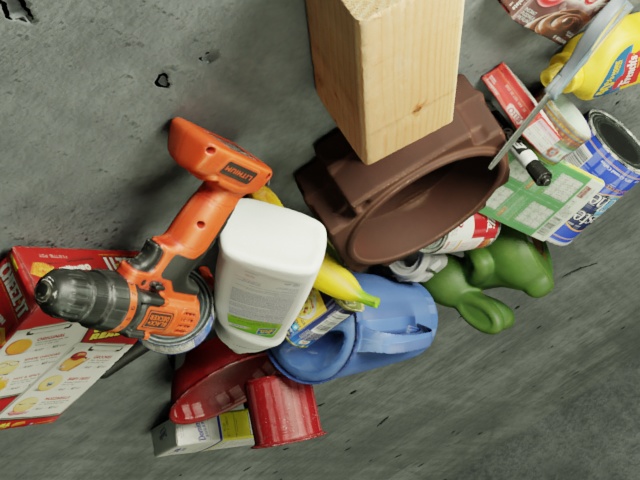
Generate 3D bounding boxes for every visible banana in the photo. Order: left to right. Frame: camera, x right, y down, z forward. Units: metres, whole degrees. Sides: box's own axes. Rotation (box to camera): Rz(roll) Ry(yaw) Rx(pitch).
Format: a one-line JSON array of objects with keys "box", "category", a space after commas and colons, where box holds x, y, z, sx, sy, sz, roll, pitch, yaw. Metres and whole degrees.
[{"box": [-0.018, 0.006, 1.074, 0.070, 0.037, 0.197, -9, 139, 45], "category": "banana"}]

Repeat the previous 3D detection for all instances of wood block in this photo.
[{"box": [0.049, -0.157, 0.825, 0.090, 0.090, 0.206, -28, 157, -9], "category": "wood block"}]

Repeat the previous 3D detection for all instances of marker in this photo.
[{"box": [0.198, -0.097, 1.086, 0.020, 0.121, 0.020, -19, 142, -16], "category": "marker"}]

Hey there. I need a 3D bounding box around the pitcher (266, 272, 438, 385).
[{"box": [0.056, 0.103, 1.304, 0.145, 0.149, 0.242, -41, 158, 25], "category": "pitcher"}]

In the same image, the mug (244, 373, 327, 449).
[{"box": [-0.039, 0.202, 1.292, 0.093, 0.081, 0.117, -16, 172, 31], "category": "mug"}]

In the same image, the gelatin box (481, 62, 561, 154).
[{"box": [0.205, -0.133, 1.082, 0.030, 0.073, 0.089, -37, 157, 16], "category": "gelatin box"}]

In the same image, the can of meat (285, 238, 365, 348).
[{"box": [-0.012, 0.057, 1.175, 0.084, 0.102, 0.057, -37, 155, 21], "category": "can of meat"}]

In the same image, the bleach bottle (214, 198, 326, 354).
[{"box": [-0.068, 0.053, 1.073, 0.102, 0.068, 0.251, 16, 150, -6], "category": "bleach bottle"}]

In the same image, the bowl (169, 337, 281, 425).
[{"box": [-0.123, 0.162, 1.314, 0.162, 0.055, 0.162, -25, 157, -12], "category": "bowl"}]

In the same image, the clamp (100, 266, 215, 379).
[{"box": [-0.157, 0.094, 1.156, 0.172, 0.039, 0.120, -42, 159, 24], "category": "clamp"}]

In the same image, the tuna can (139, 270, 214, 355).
[{"box": [-0.148, 0.069, 1.056, 0.086, 0.086, 0.034, -25, 158, -13], "category": "tuna can"}]

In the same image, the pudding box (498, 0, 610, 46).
[{"box": [0.218, -0.227, 0.950, 0.090, 0.039, 0.113, -44, 155, 25], "category": "pudding box"}]

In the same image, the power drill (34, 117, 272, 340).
[{"box": [-0.133, -0.005, 0.882, 0.188, 0.057, 0.184, -57, 152, 9], "category": "power drill"}]

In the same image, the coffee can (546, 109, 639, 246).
[{"box": [0.315, -0.075, 1.297, 0.102, 0.103, 0.140, -3, 144, -48], "category": "coffee can"}]

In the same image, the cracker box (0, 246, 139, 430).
[{"box": [-0.264, 0.095, 0.987, 0.214, 0.072, 0.163, -44, 155, 26], "category": "cracker box"}]

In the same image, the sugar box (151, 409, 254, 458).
[{"box": [-0.132, 0.259, 1.455, 0.175, 0.048, 0.093, 1, 160, -29], "category": "sugar box"}]

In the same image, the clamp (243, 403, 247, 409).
[{"box": [-0.063, 0.182, 1.451, 0.210, 0.036, 0.164, -31, 159, 11], "category": "clamp"}]

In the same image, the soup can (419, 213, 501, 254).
[{"box": [0.157, -0.020, 1.264, 0.102, 0.068, 0.069, -6, 147, -44], "category": "soup can"}]

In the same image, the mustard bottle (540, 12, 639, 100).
[{"box": [0.308, -0.192, 1.107, 0.191, 0.058, 0.096, -20, 155, -23], "category": "mustard bottle"}]

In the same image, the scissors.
[{"box": [0.224, -0.152, 0.987, 0.201, 0.016, 0.096, -49, 168, -5], "category": "scissors"}]
